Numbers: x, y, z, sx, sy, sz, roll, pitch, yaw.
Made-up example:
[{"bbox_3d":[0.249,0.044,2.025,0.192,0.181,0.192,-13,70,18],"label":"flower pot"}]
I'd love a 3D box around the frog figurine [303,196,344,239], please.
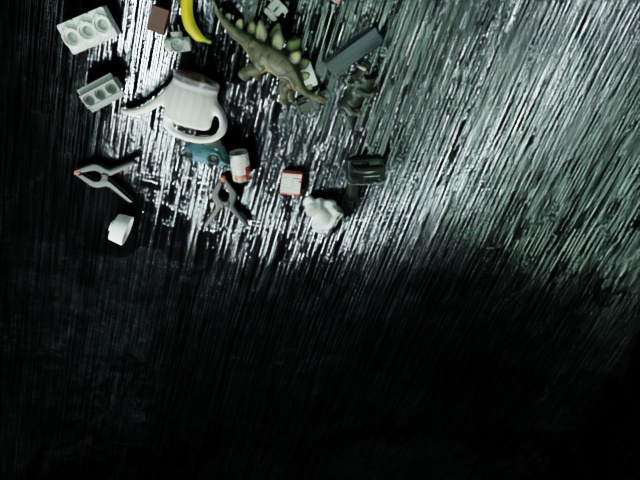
[{"bbox_3d":[0.006,-0.097,1.932,0.160,0.124,0.135,37,121,15],"label":"frog figurine"}]

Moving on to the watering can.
[{"bbox_3d":[-0.461,-0.445,1.669,0.347,0.105,0.221,18,109,-2],"label":"watering can"}]
